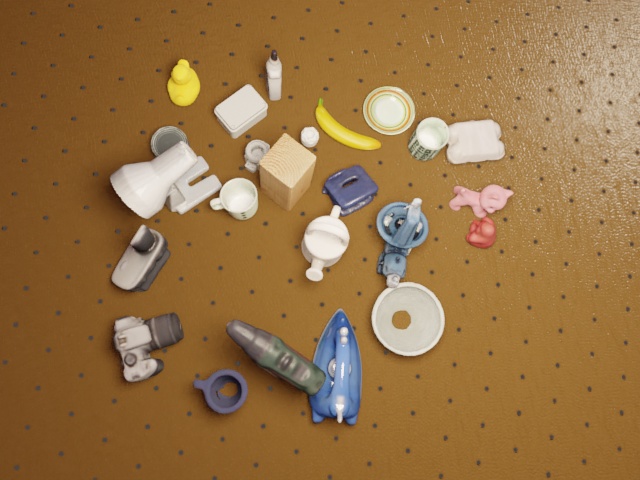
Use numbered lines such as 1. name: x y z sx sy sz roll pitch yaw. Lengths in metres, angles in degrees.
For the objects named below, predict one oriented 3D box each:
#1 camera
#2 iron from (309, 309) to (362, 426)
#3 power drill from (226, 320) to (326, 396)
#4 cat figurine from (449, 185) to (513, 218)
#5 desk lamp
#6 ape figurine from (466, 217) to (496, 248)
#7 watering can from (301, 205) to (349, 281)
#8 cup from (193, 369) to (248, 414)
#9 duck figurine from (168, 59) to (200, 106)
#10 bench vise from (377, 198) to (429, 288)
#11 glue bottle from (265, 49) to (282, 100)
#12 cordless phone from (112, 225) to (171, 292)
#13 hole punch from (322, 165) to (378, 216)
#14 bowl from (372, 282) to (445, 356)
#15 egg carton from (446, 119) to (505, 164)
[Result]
1. camera: -0.368 0.224 1.248 0.137 0.100 0.143 -17 81 -8
2. iron: 0.043 0.275 1.256 0.118 0.141 0.258 4 78 -4
3. power drill: -0.096 0.247 1.214 0.229 0.208 0.076 32 78 2
4. cat figurine: 0.390 -0.102 1.376 0.128 0.117 0.067 14 78 -2
5. desk lamp: -0.336 -0.132 1.264 0.203 0.213 0.118 -35 84 -11
6. ape figurine: 0.393 -0.020 1.373 0.078 0.092 0.076 -27 82 -10
7. watering can: 0.014 0.005 1.280 0.101 0.194 0.173 -2 79 -6
8. cup: -0.214 0.324 1.245 0.118 0.095 0.092 14 78 -2
9. duck figurine: -0.332 -0.383 1.380 0.077 0.086 0.104 7 78 -4
10. bench vise: 0.195 -0.002 1.286 0.121 0.219 0.207 -6 79 -6
11. glue bottle: -0.109 -0.402 1.360 0.037 0.173 0.078 -7 79 -6
12. cordless phone: -0.400 0.035 1.239 0.094 0.185 0.148 26 78 1
13. hole punch: 0.070 -0.123 1.364 0.109 0.091 0.101 -30 83 -10
14. bowl: 0.197 0.184 1.323 0.167 0.074 0.167 1 79 -5
15. egg carton: 0.383 -0.244 1.429 0.150 0.069 0.107 -8 80 -7
